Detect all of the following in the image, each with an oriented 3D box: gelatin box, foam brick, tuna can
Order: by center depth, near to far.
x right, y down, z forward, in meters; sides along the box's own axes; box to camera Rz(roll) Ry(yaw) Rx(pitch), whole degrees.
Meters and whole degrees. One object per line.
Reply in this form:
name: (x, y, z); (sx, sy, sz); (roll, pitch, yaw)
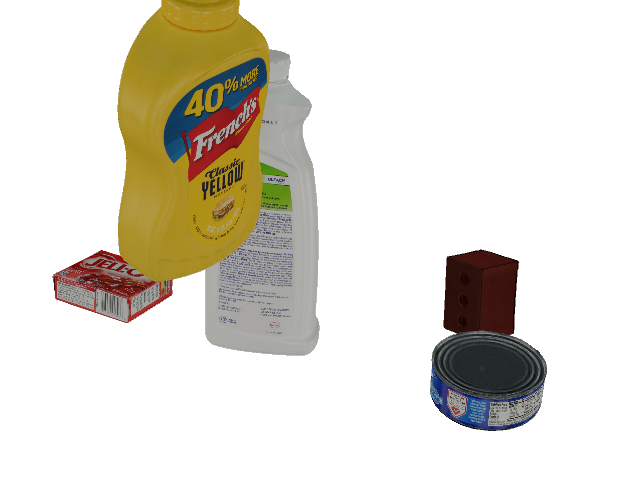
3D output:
tuna can: (0.126, 0.105, 0.806); (0.086, 0.034, 0.086); (1, 29, -1)
gelatin box: (-0.197, 0.042, 1.016); (0.089, 0.030, 0.073); (15, 25, 24)
foam brick: (0.158, 0.054, 1.058); (0.051, 0.078, 0.053); (-12, 19, -36)

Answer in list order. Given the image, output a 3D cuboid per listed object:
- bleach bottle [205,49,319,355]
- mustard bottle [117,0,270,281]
bleach bottle: (-0.041, -0.030, 0.878); (0.102, 0.251, 0.068); (6, 25, 0)
mustard bottle: (-0.070, -0.072, 0.600); (0.058, 0.192, 0.096); (34, 46, 28)
